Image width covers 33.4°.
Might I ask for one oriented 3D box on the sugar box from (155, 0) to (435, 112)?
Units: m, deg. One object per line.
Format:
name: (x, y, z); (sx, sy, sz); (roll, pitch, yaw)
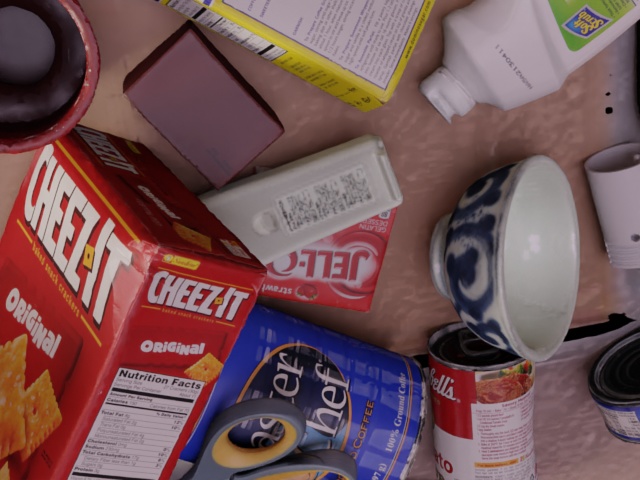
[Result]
sugar box: (-0.026, -0.149, 0.571); (0.176, 0.048, 0.093); (26, 81, -15)

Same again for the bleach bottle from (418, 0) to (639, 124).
bleach bottle: (0.152, -0.167, 0.601); (0.251, 0.068, 0.102); (-42, 109, 8)

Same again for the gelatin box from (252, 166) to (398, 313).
gelatin box: (-0.004, 0.001, 0.646); (0.089, 0.030, 0.073); (11, 106, -13)

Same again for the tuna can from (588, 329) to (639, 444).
tuna can: (0.218, 0.091, 0.687); (0.086, 0.086, 0.033); (-30, 109, 1)

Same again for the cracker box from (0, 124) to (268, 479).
cracker box: (-0.133, 0.064, 0.569); (0.072, 0.164, 0.214); (15, 107, -39)

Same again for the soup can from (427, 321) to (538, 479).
soup can: (0.105, 0.110, 0.684); (0.068, 0.068, 0.102); (-8, 111, -7)

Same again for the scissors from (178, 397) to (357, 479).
scissors: (-0.081, 0.130, 0.587); (0.202, 0.016, 0.096); (-9, 128, 8)

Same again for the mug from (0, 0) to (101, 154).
mug: (-0.170, -0.091, 0.557); (0.117, 0.081, 0.093); (-45, 110, 6)

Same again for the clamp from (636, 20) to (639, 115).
clamp: (0.255, -0.062, 0.667); (0.210, 0.036, 0.164); (42, 98, -18)

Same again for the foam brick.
foam brick: (-0.066, -0.076, 0.597); (0.053, 0.051, 0.078); (-41, 110, 6)

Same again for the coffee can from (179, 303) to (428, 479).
coffee can: (-0.022, 0.096, 0.637); (0.140, 0.103, 0.103); (21, 104, -16)
